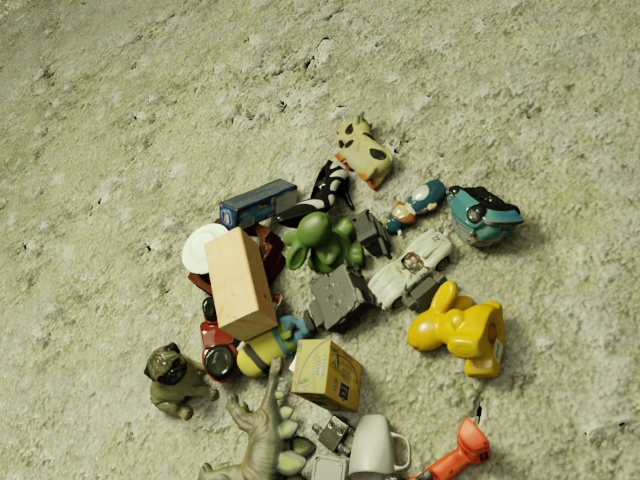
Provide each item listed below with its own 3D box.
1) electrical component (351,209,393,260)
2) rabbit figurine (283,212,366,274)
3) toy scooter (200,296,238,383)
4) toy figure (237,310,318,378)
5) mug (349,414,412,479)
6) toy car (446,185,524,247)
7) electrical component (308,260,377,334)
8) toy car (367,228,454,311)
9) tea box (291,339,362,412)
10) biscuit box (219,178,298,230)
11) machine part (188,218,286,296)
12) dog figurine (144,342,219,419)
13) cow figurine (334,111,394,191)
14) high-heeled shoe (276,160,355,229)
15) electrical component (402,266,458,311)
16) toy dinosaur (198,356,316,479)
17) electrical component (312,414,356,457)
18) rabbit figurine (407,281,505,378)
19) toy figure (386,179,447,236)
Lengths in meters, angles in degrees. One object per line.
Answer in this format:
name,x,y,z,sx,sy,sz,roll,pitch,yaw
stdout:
electrical component,0.115,0.000,1.136,0.048,0.074,0.119,-31,50,19
rabbit figurine,-0.002,-0.003,1.143,0.159,0.170,0.121,-19,55,15
toy scooter,-0.222,0.218,1.167,0.075,0.135,0.184,-9,75,-11
toy figure,-0.090,0.215,1.114,0.180,0.082,0.089,-27,39,1
mug,0.105,0.363,0.943,0.110,0.080,0.107,-15,48,24
toy car,0.309,-0.040,1.056,0.162,0.109,0.102,49,134,52
electrical component,0.039,0.123,1.101,0.134,0.058,0.115,-43,48,23
toy car,0.181,0.061,1.090,0.202,0.056,0.074,-41,54,-1
tea box,0.017,0.252,0.990,0.068,0.169,0.098,-5,63,23
biscuit box,-0.141,-0.083,1.254,0.063,0.059,0.202,26,36,33
machine part,-0.198,0.047,1.260,0.201,0.087,0.201,25,74,34
dog figurine,-0.326,0.290,1.120,0.172,0.190,0.121,-36,53,5
cow figurine,0.101,-0.219,1.269,0.127,0.085,0.195,-45,51,4
high-heeled shoe,-0.020,-0.112,1.203,0.086,0.249,0.145,-46,67,43
electrical component,0.209,0.100,1.046,0.102,0.078,0.045,-46,34,2
toy dinosaur,-0.119,0.450,0.988,0.199,0.105,0.471,5,70,24
electrical component,0.030,0.362,1.013,0.094,0.021,0.063,25,75,34
rabbit figurine,0.238,0.158,0.979,0.173,0.121,0.162,-11,54,41
toy figure,0.201,-0.071,1.157,0.154,0.057,0.064,-37,15,4
